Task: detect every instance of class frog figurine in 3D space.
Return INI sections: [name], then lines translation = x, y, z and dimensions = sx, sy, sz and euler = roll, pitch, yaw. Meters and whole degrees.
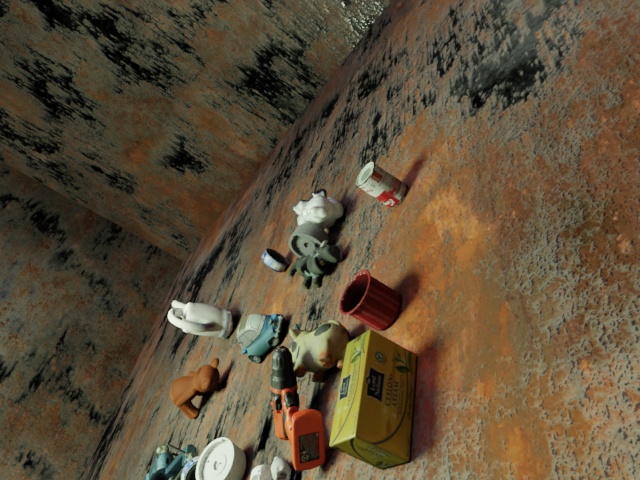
[frog figurine]
translation = 0.004, -0.073, 1.441
dimensions = 0.138, 0.121, 0.161
euler = -12, 18, -17

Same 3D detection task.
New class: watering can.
[watering can]
translation = -0.424, 0.270, 1.826
dimensions = 0.224, 0.104, 0.349
euler = 13, 2, -18
